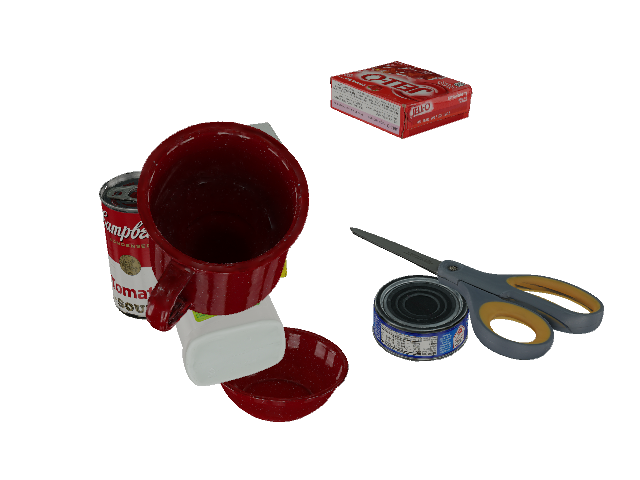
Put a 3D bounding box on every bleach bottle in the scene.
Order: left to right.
[{"bbox_3d":[-0.120,0.036,1.089,0.102,0.068,0.251,-14,39,-16],"label":"bleach bottle"}]

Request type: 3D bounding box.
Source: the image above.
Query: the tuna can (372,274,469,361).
[{"bbox_3d":[0.089,0.067,0.951,0.086,0.034,0.086,-1,34,1],"label":"tuna can"}]

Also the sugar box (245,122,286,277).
[{"bbox_3d":[-0.072,-0.048,1.324,0.048,0.176,0.093,-9,25,-11],"label":"sugar box"}]

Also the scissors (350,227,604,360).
[{"bbox_3d":[0.090,0.034,0.731,0.202,0.016,0.096,14,33,25],"label":"scissors"}]

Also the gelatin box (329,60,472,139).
[{"bbox_3d":[0.063,-0.113,0.843,0.073,0.030,0.089,-19,32,-34],"label":"gelatin box"}]

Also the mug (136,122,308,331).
[{"bbox_3d":[-0.062,0.002,0.605,0.093,0.117,0.081,26,-26,5],"label":"mug"}]

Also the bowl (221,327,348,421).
[{"bbox_3d":[-0.049,0.163,1.244,0.162,0.055,0.162,3,25,-1],"label":"bowl"}]

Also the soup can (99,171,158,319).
[{"bbox_3d":[-0.138,0.004,0.857,0.068,0.102,0.068,-1,30,0],"label":"soup can"}]
